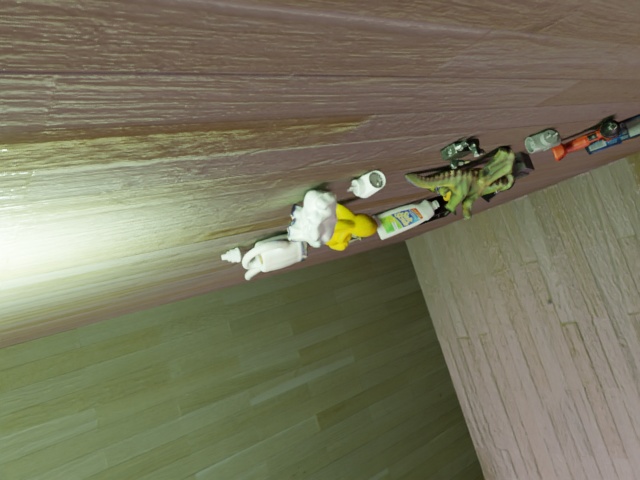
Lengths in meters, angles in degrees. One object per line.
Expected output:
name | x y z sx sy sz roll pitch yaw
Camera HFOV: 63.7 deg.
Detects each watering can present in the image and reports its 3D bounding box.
watering can | -0.158 0.057 1.755 0.225 0.105 0.342 -16 166 -16

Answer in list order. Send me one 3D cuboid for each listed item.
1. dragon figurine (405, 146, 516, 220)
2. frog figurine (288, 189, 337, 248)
dragon figurine | 0.426 -0.184 1.439 0.240 0.124 0.408 -42 148 24
frog figurine | 0.004 -0.060 1.191 0.157 0.122 0.140 -36 -166 44
